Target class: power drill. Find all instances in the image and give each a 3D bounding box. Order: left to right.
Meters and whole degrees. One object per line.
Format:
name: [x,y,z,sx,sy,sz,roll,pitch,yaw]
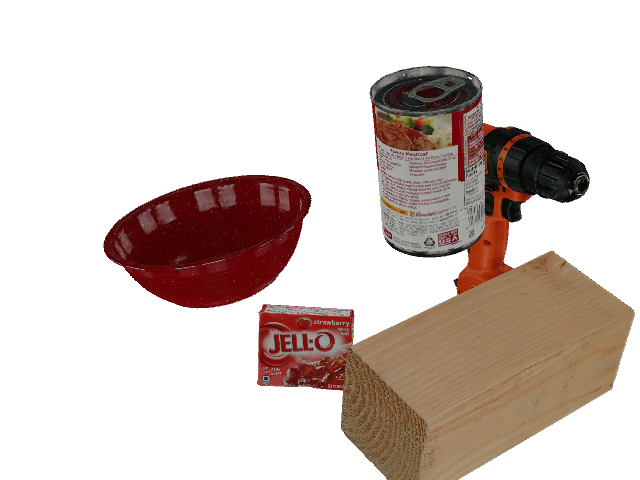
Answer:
power drill: [0.183,-0.014,1.009,0.057,0.188,0.185,-16,26,-25]

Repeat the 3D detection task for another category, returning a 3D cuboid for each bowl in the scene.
bowl: [-0.081,0.006,0.821,0.162,0.055,0.162,-11,25,5]

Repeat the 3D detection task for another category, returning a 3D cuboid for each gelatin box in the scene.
gelatin box: [-0.014,0.100,1.002,0.089,0.073,0.030,3,13,5]

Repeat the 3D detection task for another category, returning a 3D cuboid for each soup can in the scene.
soup can: [0.069,-0.049,0.669,0.068,0.102,0.068,-5,31,3]

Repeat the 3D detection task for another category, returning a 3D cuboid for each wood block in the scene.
wood block: [0.125,0.098,0.804,0.205,0.090,0.091,-22,44,-29]
